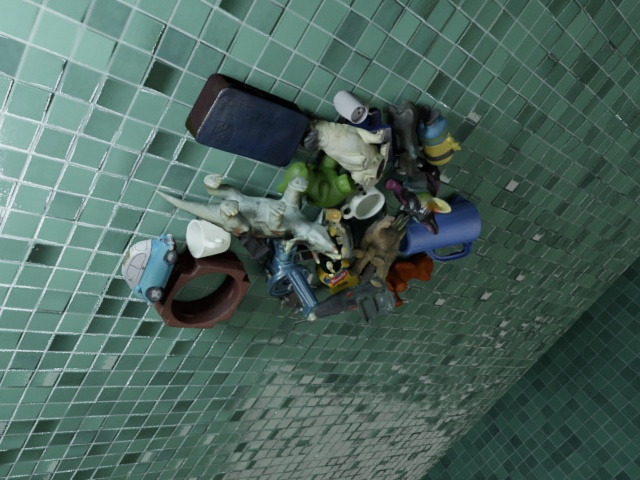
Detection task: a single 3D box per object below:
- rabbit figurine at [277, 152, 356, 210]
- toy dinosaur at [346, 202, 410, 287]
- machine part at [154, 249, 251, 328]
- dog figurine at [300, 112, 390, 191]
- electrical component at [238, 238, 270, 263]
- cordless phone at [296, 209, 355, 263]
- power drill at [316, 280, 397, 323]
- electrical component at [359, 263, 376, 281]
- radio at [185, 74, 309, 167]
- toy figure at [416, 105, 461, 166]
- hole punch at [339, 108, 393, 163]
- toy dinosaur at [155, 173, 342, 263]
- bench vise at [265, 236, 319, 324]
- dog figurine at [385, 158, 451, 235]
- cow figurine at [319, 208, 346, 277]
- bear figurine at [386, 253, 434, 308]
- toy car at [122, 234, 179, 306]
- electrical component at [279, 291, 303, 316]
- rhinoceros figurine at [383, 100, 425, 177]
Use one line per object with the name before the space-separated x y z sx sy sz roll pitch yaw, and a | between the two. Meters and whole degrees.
rabbit figurine | -0.029 -0.136 1.237 0.159 0.121 0.170 -33 157 28
toy dinosaur | 0.164 0.021 1.425 0.198 0.105 0.471 -56 170 -18
machine part | -0.290 0.117 1.313 0.201 0.087 0.201 10 122 -42
dog figurine | 0.047 -0.201 1.205 0.121 0.191 0.172 -59 157 -23
electrical component | -0.159 0.008 1.310 0.048 0.075 0.119 -36 136 1
cordless phone | -0.003 -0.004 1.414 0.184 0.089 0.146 -12 137 -1
power drill | 0.104 0.175 1.483 0.232 0.086 0.207 -21 -178 -16
electrical component | 0.144 0.095 1.644 0.094 0.021 0.063 -8 132 -28
radio | -0.141 -0.238 1.091 0.229 0.073 0.131 9 121 -42
toy figure | 0.289 -0.262 1.364 0.089 0.082 0.180 -32 145 12
hole punch | 0.111 -0.231 1.264 0.116 0.092 0.142 -24 142 -9
toy dinosaur | -0.141 -0.049 1.183 0.405 0.131 0.192 9 146 8
bench vise | -0.065 0.091 1.343 0.129 0.241 0.223 -14 151 -35
dog figurine | 0.274 -0.112 1.389 0.191 0.219 0.108 0 131 -34
cow figurine | 0.025 0.007 1.317 0.068 0.098 0.167 2 132 9
bear figurine | 0.289 0.116 1.690 0.196 0.132 0.120 -11 138 -19
toy car | -0.381 0.058 1.184 0.103 0.109 0.161 18 109 -25
electrical component | -0.078 0.172 1.544 0.078 0.045 0.102 -35 140 1
rhinoceros figurine | 0.208 -0.245 1.299 0.073 0.112 0.190 -22 130 -20
